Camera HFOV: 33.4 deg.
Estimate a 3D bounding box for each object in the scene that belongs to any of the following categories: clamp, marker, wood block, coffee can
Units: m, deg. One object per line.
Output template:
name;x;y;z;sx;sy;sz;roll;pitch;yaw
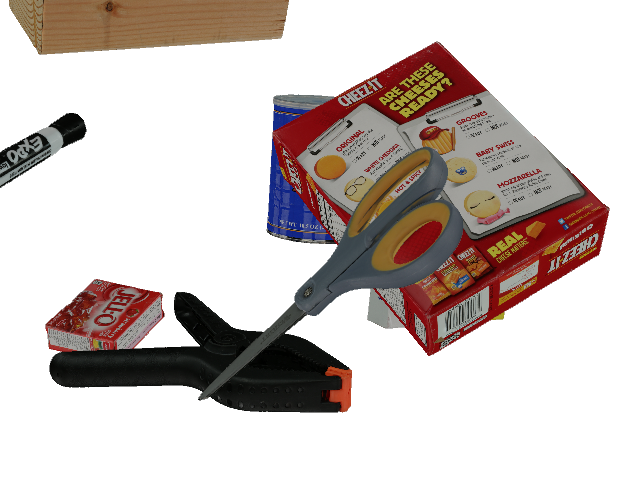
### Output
clamp;-0.069;0.084;0.792;0.210;0.036;0.164;8;20;20
marker;-0.182;-0.051;0.648;0.020;0.020;0.121;0;26;27
wood block;-0.133;-0.213;0.852;0.205;0.091;0.090;-10;41;-29
coffee can;-0.001;-0.076;1.102;0.103;0.140;0.103;4;12;-1

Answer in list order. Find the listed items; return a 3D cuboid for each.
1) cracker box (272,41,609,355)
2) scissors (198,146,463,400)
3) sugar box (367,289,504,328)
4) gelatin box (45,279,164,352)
cracker box;0.088;-0.037;0.829;0.164;0.214;0.072;-30;-33;-14
scissors;0.008;0.034;0.596;0.016;0.202;0.096;37;3;-31
sugar box;0.142;0.050;1.246;0.175;0.093;0.048;-3;14;-34
gelatin box;-0.196;0.072;0.979;0.073;0.030;0.089;11;31;19
